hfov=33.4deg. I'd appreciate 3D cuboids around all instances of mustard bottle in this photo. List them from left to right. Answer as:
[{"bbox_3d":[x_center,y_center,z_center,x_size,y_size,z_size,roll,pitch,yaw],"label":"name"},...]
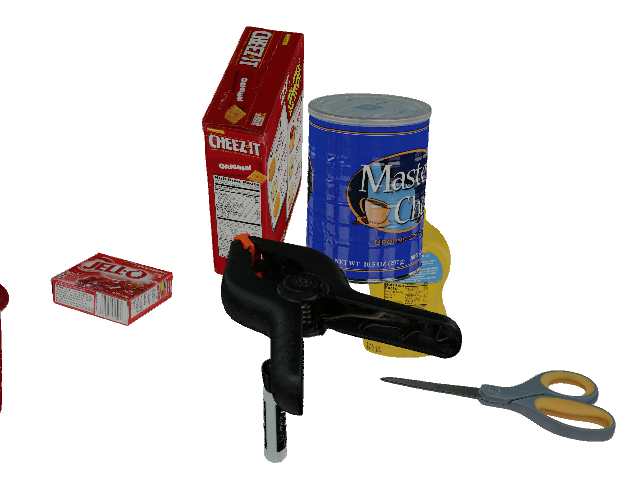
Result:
[{"bbox_3d":[0.094,0.034,1.175,0.096,0.192,0.058,1,26,5],"label":"mustard bottle"}]

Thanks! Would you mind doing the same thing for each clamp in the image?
[{"bbox_3d":[-0.015,0.045,0.636,0.120,0.039,0.172,-16,29,-38],"label":"clamp"}]

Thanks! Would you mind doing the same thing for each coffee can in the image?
[{"bbox_3d":[0.039,-0.046,0.907,0.103,0.140,0.103,1,19,-1],"label":"coffee can"}]

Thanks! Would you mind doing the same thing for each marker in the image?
[{"bbox_3d":[-0.036,0.133,0.834,0.020,0.020,0.121,0,-44,-2],"label":"marker"}]

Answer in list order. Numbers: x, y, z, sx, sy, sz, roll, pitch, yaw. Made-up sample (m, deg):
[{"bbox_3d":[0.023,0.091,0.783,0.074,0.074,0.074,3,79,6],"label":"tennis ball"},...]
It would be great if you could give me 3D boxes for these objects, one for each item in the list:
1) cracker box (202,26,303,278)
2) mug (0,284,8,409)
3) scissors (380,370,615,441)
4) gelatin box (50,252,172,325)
[{"bbox_3d":[-0.067,-0.087,1.113,0.072,0.164,0.214,9,-43,8],"label":"cracker box"},{"bbox_3d":[-0.243,0.075,0.635,0.093,0.081,0.117,19,24,36],"label":"mug"},{"bbox_3d":[0.162,0.129,0.946,0.202,0.016,0.096,16,29,15],"label":"scissors"},{"bbox_3d":[-0.196,0.044,1.006,0.089,0.030,0.073,14,24,23],"label":"gelatin box"}]
